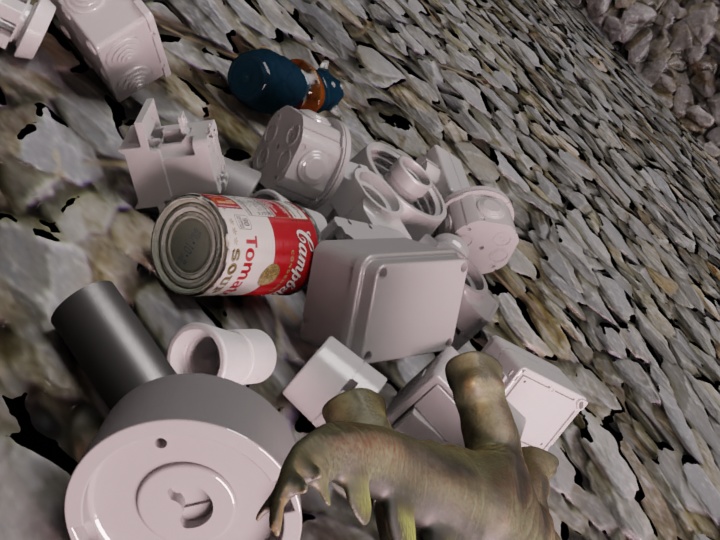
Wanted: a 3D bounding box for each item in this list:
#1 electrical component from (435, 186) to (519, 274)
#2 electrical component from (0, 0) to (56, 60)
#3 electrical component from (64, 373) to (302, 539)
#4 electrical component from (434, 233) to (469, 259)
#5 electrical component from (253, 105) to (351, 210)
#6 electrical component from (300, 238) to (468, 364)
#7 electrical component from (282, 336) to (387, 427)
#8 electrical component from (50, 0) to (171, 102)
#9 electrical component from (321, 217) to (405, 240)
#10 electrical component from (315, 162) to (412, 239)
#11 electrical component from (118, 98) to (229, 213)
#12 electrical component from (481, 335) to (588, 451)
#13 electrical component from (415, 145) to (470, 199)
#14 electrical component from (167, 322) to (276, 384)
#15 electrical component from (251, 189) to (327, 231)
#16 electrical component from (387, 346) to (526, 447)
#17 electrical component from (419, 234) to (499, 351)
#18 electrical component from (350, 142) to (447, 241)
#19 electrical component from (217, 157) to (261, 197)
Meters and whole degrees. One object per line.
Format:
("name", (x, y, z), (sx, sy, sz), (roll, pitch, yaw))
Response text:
("electrical component", (0.114, -0.039, 1.053), (0.080, 0.080, 0.051), (28, 35, -32))
("electrical component", (-0.249, -0.180, 0.758), (0.055, 0.048, 0.066), (25, 30, -21))
("electrical component", (-0.080, 0.100, 0.515), (0.108, 0.108, 0.060), (37, 20, -16))
("electrical component", (0.077, -0.007, 0.995), (0.040, 0.040, 0.046), (43, 31, -4))
("electrical component", (-0.048, -0.093, 0.890), (0.051, 0.080, 0.080), (20, 34, -33))
("electrical component", (0.019, 0.021, 0.770), (0.057, 0.078, 0.113), (20, 15, 38))
("electrical component", (-0.018, 0.077, 0.705), (0.047, 0.055, 0.055), (41, 25, 1))
("electrical component", (-0.191, -0.184, 0.803), (0.099, 0.048, 0.099), (51, -12, 14))
("electrical component", (0.000, 0.000, 0.845), (0.089, 0.055, 0.050), (9, 43, -51))
("electrical component", (-0.001, -0.048, 0.918), (0.050, 0.055, 0.089), (12, 40, -50))
("electrical component", (-0.127, -0.075, 0.744), (0.042, 0.064, 0.081), (-85, 168, -57))
("electrical component", (0.122, 0.097, 0.866), (0.096, 0.061, 0.061), (27, 15, -34))
("electrical component", (0.070, -0.091, 1.103), (0.076, 0.047, 0.083), (29, 29, -29))
("electrical component", (-0.081, 0.054, 0.659), (0.044, 0.044, 0.065), (54, 22, 19))
("electrical component", (-0.056, -0.034, 0.833), (0.065, 0.044, 0.044), (16, 37, -54))
("electrical component", (0.072, 0.115, 0.771), (0.096, 0.061, 0.061), (44, 25, -1))
("electrical component", (0.071, 0.018, 0.927), (0.089, 0.055, 0.050), (45, 25, 0))
("electrical component", (0.033, -0.071, 0.999), (0.108, 0.060, 0.108), (35, 27, -20))
("electrical component", (-0.113, -0.072, 0.805), (0.065, 0.044, 0.044), (34, 27, -12))
